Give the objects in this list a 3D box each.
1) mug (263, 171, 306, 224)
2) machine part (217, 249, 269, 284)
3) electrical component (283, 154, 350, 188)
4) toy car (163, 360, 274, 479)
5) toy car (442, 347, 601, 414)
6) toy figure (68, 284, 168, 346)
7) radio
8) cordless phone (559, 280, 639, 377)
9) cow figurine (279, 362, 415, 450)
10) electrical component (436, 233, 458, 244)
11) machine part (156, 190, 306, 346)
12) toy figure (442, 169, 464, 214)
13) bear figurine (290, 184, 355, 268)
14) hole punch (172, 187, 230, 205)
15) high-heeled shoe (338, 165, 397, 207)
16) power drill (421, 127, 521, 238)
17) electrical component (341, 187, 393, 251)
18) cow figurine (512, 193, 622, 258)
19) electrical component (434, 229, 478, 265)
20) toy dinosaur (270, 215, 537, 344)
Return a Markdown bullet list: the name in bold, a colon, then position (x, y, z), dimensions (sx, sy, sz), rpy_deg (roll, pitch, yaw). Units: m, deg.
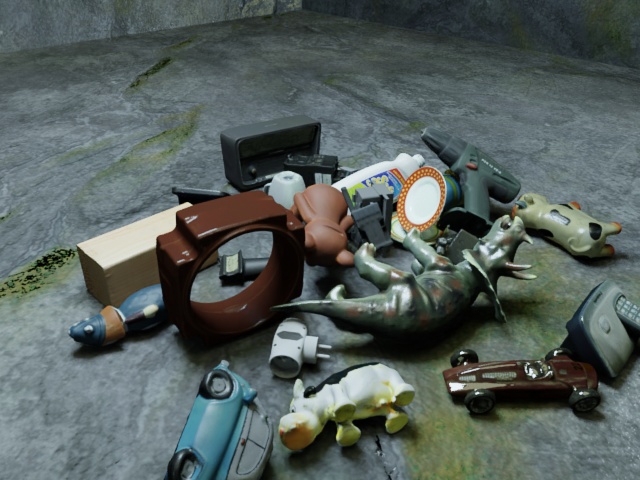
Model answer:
- **mug**: position (-0.070, -0.084, 1.069), dimensions (0.081, 0.107, 0.110), rpy_deg (-22, 41, -36)
- **machine part**: position (-0.107, 0.042, 0.931), dimensions (0.139, 0.039, 0.084), rpy_deg (-7, 24, -10)
- **electrical component**: position (-0.006, -0.116, 1.118), dimensions (0.134, 0.114, 0.058), rpy_deg (7, 36, 8)
- **toy car**: position (-0.102, 0.220, 0.583), dimensions (0.103, 0.109, 0.162), rpy_deg (19, 40, -6)
- **toy car**: position (0.267, 0.181, 0.712), dimensions (0.202, 0.053, 0.089), rpy_deg (2, 35, -3)
- **toy figure**: position (-0.284, 0.113, 0.784), dimensions (0.154, 0.064, 0.058), rpy_deg (-27, 79, -32)
- **radio**: position (-0.110, -0.203, 1.236), dimensions (0.229, 0.131, 0.073), rpy_deg (-18, 37, -30)
- **cordless phone**: position (0.448, 0.148, 0.749), dimensions (0.184, 0.088, 0.146), rpy_deg (30, 40, 30)
- **cow figurine**: position (0.022, 0.195, 0.658), dimensions (0.167, 0.068, 0.098), rpy_deg (-7, 27, -20)
- **electrical component**: position (0.266, 0.014, 0.994), dimensions (0.094, 0.021, 0.063), rpy_deg (-4, 48, -9)
- **machine part**: position (-0.122, 0.042, 0.772), dimensions (0.201, 0.200, 0.087), rpy_deg (-18, 39, -30)
- **toy figure**: position (0.280, -0.103, 1.146), dimensions (0.180, 0.082, 0.089), rpy_deg (-20, 50, -39)
- **bear figurine**: position (-0.001, -0.006, 0.921), dimensions (0.120, 0.132, 0.196), rpy_deg (20, 38, -15)
- **hole punch**: position (-0.225, -0.052, 1.048), dimensions (0.142, 0.092, 0.116), rpy_deg (2, 2, 6)
- **high-heeled shoe**: position (0.083, -0.114, 1.197), dimensions (0.249, 0.145, 0.086), rpy_deg (27, 70, -7)
- **power drill**: position (0.283, -0.104, 1.059), dimensions (0.232, 0.086, 0.207), rpy_deg (26, 49, -11)
- **electrical component**: position (0.077, -0.039, 0.897), dimensions (0.048, 0.119, 0.075), rpy_deg (-21, -3, 2)
- **cow figurine**: position (0.457, -0.031, 1.040), dimensions (0.127, 0.085, 0.195), rpy_deg (-8, 33, -28)
- **electrical component**: position (0.253, 0.025, 0.941), dimensions (0.102, 0.078, 0.045), rpy_deg (40, 1, 12)
- **toy dinosaur**: position (0.145, 0.088, 0.804), dimensions (0.405, 0.131, 0.192), rpy_deg (-24, 42, -25)
